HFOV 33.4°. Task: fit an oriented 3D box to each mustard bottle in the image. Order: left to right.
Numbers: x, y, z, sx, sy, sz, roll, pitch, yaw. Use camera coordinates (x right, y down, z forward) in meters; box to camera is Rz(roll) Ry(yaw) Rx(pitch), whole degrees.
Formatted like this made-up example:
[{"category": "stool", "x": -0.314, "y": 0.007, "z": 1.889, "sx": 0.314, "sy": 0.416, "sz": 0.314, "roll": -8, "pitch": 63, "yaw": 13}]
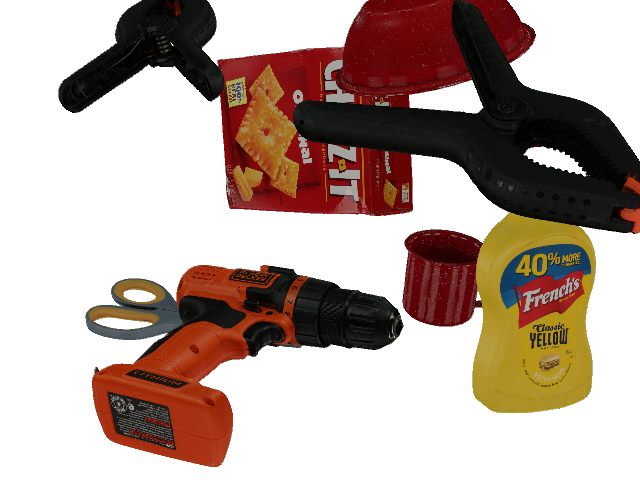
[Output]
[{"category": "mustard bottle", "x": 0.170, "y": 0.037, "z": 0.843, "sx": 0.096, "sy": 0.192, "sz": 0.058, "roll": -5, "pitch": 15, "yaw": -15}]

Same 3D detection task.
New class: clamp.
[{"category": "clamp", "x": -0.113, "y": -0.148, "z": 0.807, "sx": 0.120, "sy": 0.039, "sz": 0.171, "roll": 6, "pitch": 42, "yaw": 12}, {"category": "clamp", "x": 0.098, "y": -0.063, "z": 0.637, "sx": 0.164, "sy": 0.036, "sz": 0.210, "roll": -32, "pitch": 54, "yaw": -24}]

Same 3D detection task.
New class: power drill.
[{"category": "power drill", "x": -0.055, "y": 0.081, "z": 0.756, "sx": 0.185, "sy": 0.057, "sz": 0.187, "roll": 6, "pitch": 27, "yaw": 27}]

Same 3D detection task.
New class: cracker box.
[{"category": "cracker box", "x": -0.010, "y": -0.111, "z": 1.087, "sx": 0.071, "sy": 0.164, "sz": 0.214, "roll": -10, "pitch": 10, "yaw": -44}]

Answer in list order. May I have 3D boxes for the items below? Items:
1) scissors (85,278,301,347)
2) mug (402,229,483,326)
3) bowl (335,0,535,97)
[{"category": "scissors", "x": -0.120, "y": 0.069, "z": 1.019, "sx": 0.201, "sy": 0.016, "sz": 0.096, "roll": 2, "pitch": 33, "yaw": -6}, {"category": "mug", "x": 0.148, "y": 0.045, "z": 1.193, "sx": 0.117, "sy": 0.081, "sz": 0.093, "roll": 7, "pitch": 25, "yaw": 4}, {"category": "bowl", "x": 0.083, "y": -0.168, "z": 0.839, "sx": 0.162, "sy": 0.055, "sz": 0.162, "roll": -14, "pitch": 24, "yaw": 6}]
